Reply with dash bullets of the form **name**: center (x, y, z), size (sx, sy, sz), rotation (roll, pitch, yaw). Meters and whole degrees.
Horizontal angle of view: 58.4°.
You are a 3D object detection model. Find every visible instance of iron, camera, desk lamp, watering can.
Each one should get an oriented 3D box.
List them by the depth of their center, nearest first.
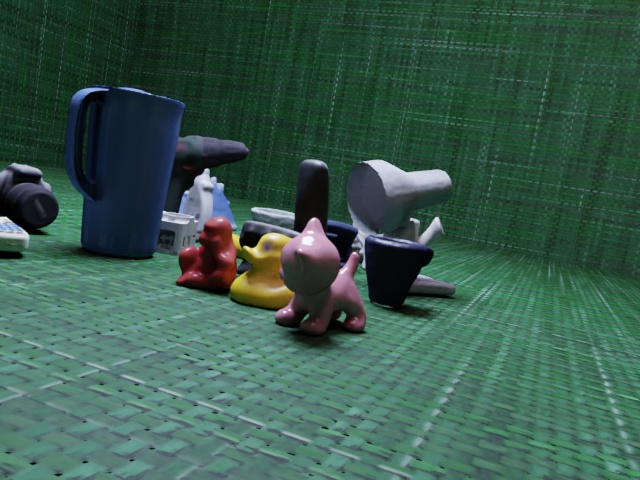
- **camera**: center (-0.490, -0.070, 0.919), size (0.136, 0.101, 0.144), rotation (15, 7, 43)
- **desk lamp**: center (0.139, -0.022, 0.969), size (0.204, 0.213, 0.117), rotation (7, 6, -31)
- **watering can**: center (0.157, -0.027, 1.152), size (0.173, 0.194, 0.101), rotation (9, 6, -10)
- **iron**: center (-0.326, -0.111, 1.429), size (0.258, 0.141, 0.118), rotation (9, 6, -10)

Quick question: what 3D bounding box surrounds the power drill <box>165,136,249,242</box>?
- **power drill**: center (-0.268, -0.106, 1.128), size (0.230, 0.208, 0.075), rotation (9, 6, -9)

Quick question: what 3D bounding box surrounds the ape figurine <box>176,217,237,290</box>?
- **ape figurine**: center (-0.135, 0.015, 0.723), size (0.076, 0.092, 0.077), rotation (4, 8, -45)

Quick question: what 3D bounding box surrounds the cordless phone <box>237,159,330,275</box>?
- **cordless phone**: center (-0.044, -0.026, 0.822), size (0.147, 0.185, 0.094), rotation (14, 7, 37)

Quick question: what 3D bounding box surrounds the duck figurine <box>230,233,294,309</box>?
- **duck figurine**: center (-0.053, 0.035, 0.698), size (0.105, 0.086, 0.077), rotation (7, 6, -25)

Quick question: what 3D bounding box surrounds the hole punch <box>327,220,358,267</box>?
- **hole punch**: center (0.010, 0.004, 1.112), size (0.109, 0.091, 0.101), rotation (9, 6, -12)

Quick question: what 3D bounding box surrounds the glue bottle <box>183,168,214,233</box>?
- **glue bottle**: center (-0.268, -0.104, 1.292), size (0.077, 0.173, 0.037), rotation (14, 7, 38)

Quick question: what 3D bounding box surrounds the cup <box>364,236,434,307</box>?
- **cup**: center (0.112, 0.047, 0.827), size (0.118, 0.095, 0.091), rotation (6, 7, -34)

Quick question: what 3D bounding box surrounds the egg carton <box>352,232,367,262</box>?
- **egg carton**: center (0.051, 0.007, 1.272), size (0.151, 0.069, 0.107), rotation (7, 6, -25)

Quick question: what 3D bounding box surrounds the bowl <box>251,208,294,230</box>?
- **bowl**: center (-0.085, -0.027, 1.353), size (0.167, 0.075, 0.167), rotation (10, 5, -1)

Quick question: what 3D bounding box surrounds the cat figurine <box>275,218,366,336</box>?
- **cat figurine**: center (0.002, 0.037, 0.611), size (0.067, 0.118, 0.128), rotation (14, 7, 40)
